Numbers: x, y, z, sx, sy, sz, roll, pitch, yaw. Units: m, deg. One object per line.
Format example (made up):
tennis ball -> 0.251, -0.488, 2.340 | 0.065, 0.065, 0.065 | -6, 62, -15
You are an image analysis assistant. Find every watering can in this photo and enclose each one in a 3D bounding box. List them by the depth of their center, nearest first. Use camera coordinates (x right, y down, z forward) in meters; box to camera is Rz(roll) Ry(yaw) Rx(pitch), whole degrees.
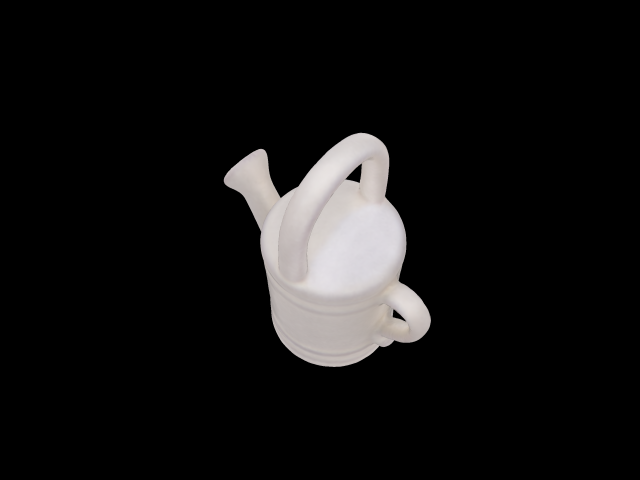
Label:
watering can -> 0.002, 0.003, 0.399 | 0.172, 0.194, 0.101 | 18, 58, 12
